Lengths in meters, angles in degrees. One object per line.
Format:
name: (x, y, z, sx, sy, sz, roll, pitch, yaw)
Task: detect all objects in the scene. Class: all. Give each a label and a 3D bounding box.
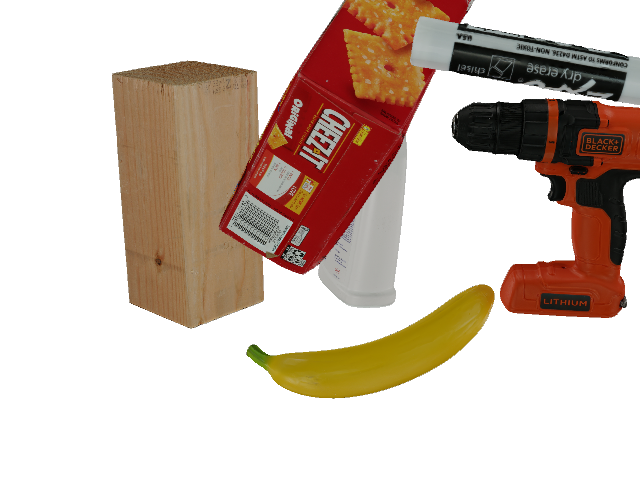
banana: (0.047, 0.079, 0.798, 0.197, 0.070, 0.037, -13, -36, -8)
bleach bottle: (0.056, -0.061, 1.145, 0.068, 0.251, 0.103, -1, 22, -26)
cracker box: (0.031, -0.103, 0.663, 0.072, 0.213, 0.164, 31, -36, -2)
marker: (0.094, -0.064, 0.400, 0.121, 0.020, 0.020, 12, 1, 7)
wood block: (-0.112, -0.043, 0.919, 0.091, 0.206, 0.090, 17, 26, 41)
power drill: (0.197, -0.028, 0.898, 0.184, 0.188, 0.057, 4, 28, 5)
